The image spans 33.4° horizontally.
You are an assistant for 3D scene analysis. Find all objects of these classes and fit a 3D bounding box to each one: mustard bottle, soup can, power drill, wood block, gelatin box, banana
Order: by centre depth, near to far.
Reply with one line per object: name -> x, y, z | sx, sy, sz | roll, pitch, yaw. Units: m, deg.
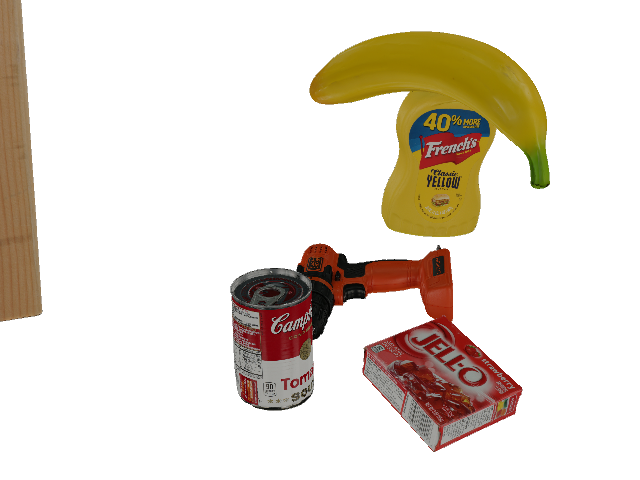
wood block -> -0.218, -0.060, 0.609 | 0.090, 0.206, 0.090 | -8, 26, -24
banana -> 0.067, -0.095, 0.655 | 0.198, 0.069, 0.037 | 28, 7, 42
gelatin box -> 0.083, 0.097, 0.744 | 0.073, 0.030, 0.089 | -18, 43, -28
soup can -> -0.040, 0.084, 0.902 | 0.068, 0.102, 0.068 | -1, 25, 0
mustard bottle -> 0.120, -0.098, 1.034 | 0.096, 0.192, 0.058 | 3, 28, -9
power drill -> 0.059, 0.058, 1.234 | 0.187, 0.057, 0.184 | 1, 28, 6
